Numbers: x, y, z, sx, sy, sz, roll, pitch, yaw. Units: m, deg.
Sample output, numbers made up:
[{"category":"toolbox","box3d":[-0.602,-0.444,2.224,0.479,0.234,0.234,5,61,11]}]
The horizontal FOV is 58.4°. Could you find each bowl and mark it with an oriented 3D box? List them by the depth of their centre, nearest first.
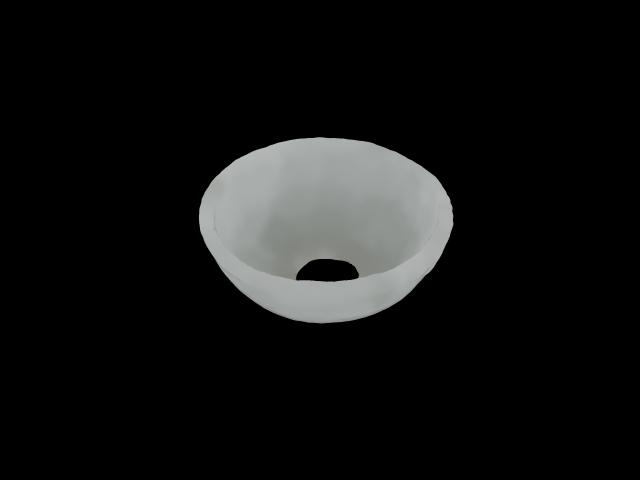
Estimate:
[{"category":"bowl","box3d":[0.004,0.001,0.400,0.167,0.075,0.167,0,42,0]}]
